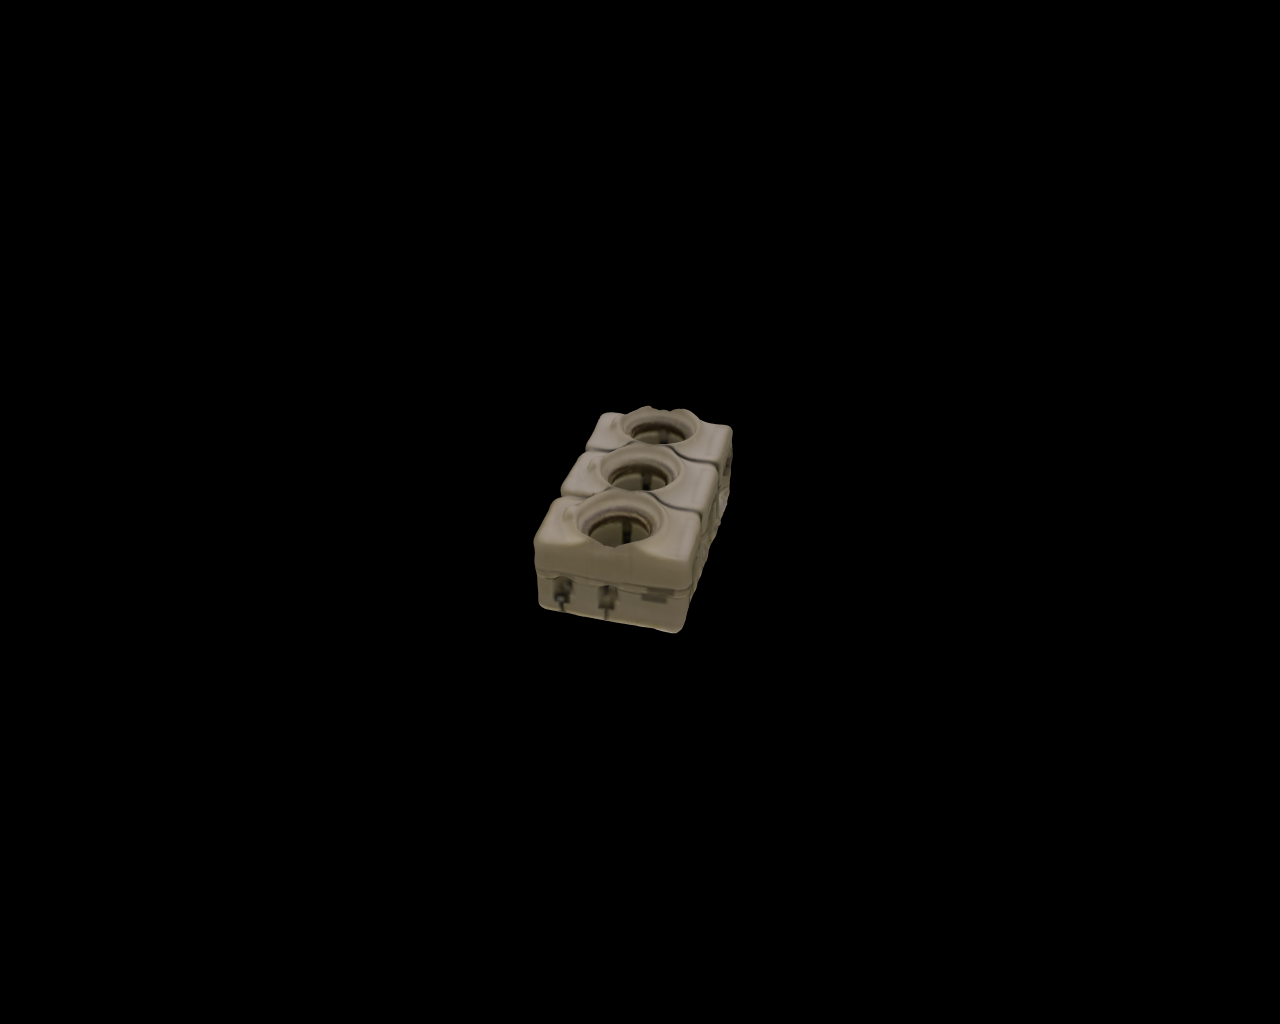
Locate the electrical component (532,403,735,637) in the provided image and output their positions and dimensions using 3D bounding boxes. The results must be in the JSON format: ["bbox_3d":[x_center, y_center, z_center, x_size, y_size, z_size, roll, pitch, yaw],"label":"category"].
[{"bbox_3d":[0.001,-0.003,0.650,0.089,0.061,0.150,8,36,11],"label":"electrical component"}]
